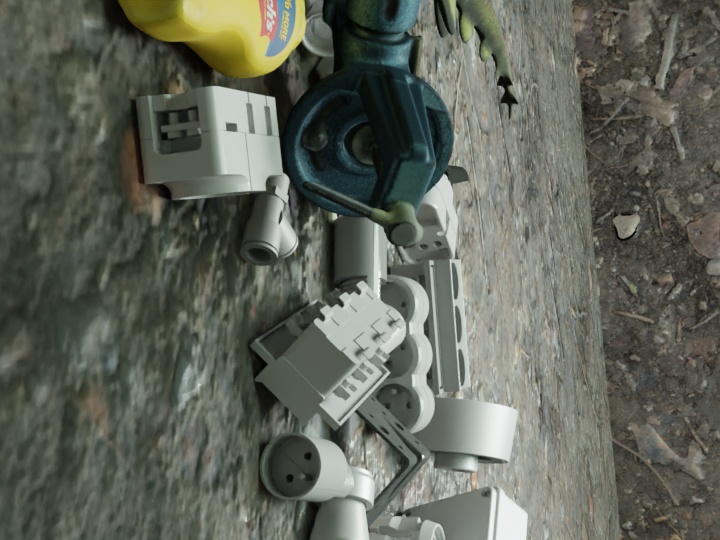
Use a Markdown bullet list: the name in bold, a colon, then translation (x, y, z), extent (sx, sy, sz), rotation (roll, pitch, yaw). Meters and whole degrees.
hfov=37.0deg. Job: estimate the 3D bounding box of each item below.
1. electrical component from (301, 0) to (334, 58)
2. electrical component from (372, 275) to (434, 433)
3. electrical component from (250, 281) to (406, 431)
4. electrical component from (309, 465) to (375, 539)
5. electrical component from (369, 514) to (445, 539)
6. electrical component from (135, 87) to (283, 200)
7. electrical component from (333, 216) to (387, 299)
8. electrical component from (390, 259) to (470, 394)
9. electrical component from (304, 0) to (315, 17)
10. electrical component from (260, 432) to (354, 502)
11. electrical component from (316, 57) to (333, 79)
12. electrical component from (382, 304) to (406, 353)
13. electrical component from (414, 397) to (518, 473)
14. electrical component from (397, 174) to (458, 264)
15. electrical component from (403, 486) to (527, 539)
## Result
- **electrical component**: translation (-0.024, -0.198, 0.837), extent (0.055, 0.048, 0.066), rotation (-87, 162, -45)
- **electrical component**: translation (0.038, 0.075, 0.947), extent (0.074, 0.052, 0.138), rotation (12, 74, -71)
- **electrical component**: translation (-0.016, 0.054, 0.749), extent (0.079, 0.063, 0.121), rotation (44, 20, 5)
- **electrical component**: translation (-0.013, 0.175, 0.780), extent (0.045, 0.045, 0.055), rotation (58, 32, -54)
- **electrical component**: translation (0.039, 0.239, 0.903), extent (0.078, 0.057, 0.058), rotation (-61, 142, -60)
- **electrical component**: translation (-0.084, -0.070, 0.615), extent (0.089, 0.050, 0.055), rotation (-14, 99, -72)
- **electrical component**: translation (0.000, 0.000, 0.864), extent (0.043, 0.043, 0.081), rotation (36, 52, -67)
- **electrical component**: translation (0.064, 0.053, 1.015), extent (0.079, 0.063, 0.121), rotation (-1, 86, -72)
- **electrical component**: translation (-0.048, -0.212, 0.786), extent (0.035, 0.035, 0.061), rotation (66, 24, -46)
- **electrical component**: translation (-0.032, 0.136, 0.732), extent (0.081, 0.043, 0.043), rotation (35, 53, -67)
- **electrical component**: translation (0.007, -0.153, 0.867), extent (0.080, 0.080, 0.051), rotation (-68, 144, -54)
- **electrical component**: translation (0.007, 0.060, 0.877), extent (0.065, 0.044, 0.044), rotation (-53, 135, -57)
- **electrical component**: translation (0.092, 0.158, 1.013), extent (0.108, 0.108, 0.060), rotation (40, 54, -65)
- **electrical component**: translation (0.060, -0.056, 1.045), extent (0.095, 0.054, 0.059), rotation (64, 28, -48)
- **electrical component**: translation (0.087, 0.259, 0.951), extent (0.056, 0.109, 0.108), rotation (43, 40, -30)
